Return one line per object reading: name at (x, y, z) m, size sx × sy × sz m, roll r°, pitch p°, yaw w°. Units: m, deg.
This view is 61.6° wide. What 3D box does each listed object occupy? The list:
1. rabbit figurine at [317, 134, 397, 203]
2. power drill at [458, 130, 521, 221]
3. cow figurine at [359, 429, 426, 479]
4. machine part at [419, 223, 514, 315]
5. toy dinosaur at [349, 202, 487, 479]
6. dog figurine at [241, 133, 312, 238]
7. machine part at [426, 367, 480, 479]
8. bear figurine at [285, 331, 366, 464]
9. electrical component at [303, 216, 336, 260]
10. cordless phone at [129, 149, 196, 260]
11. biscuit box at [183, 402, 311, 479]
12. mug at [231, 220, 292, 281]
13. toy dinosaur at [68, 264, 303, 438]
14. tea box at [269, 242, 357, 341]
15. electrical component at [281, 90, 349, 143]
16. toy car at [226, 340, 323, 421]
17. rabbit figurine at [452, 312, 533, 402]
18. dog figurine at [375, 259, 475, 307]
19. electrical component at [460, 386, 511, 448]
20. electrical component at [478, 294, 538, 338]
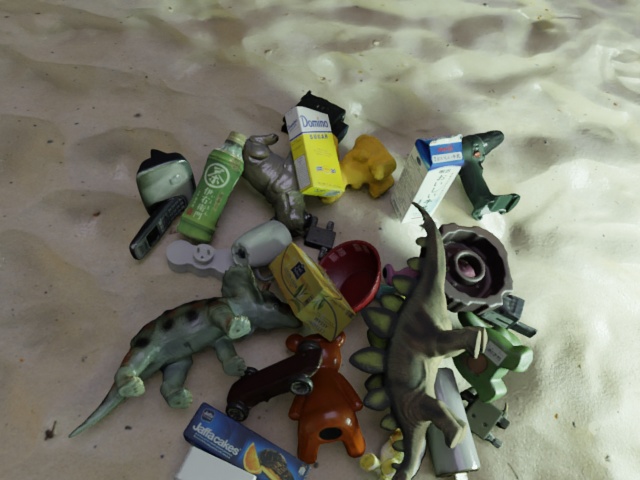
rabbit figurine at (0.057, -0.152, 1.146) m, size 0.173 × 0.122 × 0.162 m, roll -33°, pitch 78°, yaw -5°
power drill at (0.370, -0.155, 1.227) m, size 0.232 × 0.086 × 0.207 m, roll -15°, pitch 68°, yaw -17°
cow figurine at (0.114, 0.376, 0.866) m, size 0.068 × 0.098 × 0.167 m, roll 9°, pitch 50°, yaw 44°
machine part at (0.265, 0.053, 0.983) m, size 0.179 × 0.056 × 0.179 m, roll 8°, pitch 60°, yaw -14°
toy dinosaur at (0.160, 0.159, 0.863) m, size 0.199 × 0.105 × 0.471 m, roll 9°, pitch 70°, yaw 23°
dog figurine at (-0.102, -0.104, 1.080) m, size 0.172 × 0.121 × 0.190 m, roll 5°, pitch 60°, yaw -9°
machine part at (0.214, 0.310, 0.921) m, size 0.079 × 0.079 × 0.243 m, roll -3°, pitch 62°, yaw -13°
bear figurine at (0.003, 0.253, 0.908) m, size 0.120 × 0.131 × 0.196 m, roll -10°, pitch 37°, yaw -3°
electrical component at (-0.002, -0.003, 1.098) m, size 0.063 × 0.021 × 0.094 m, roll 15°, pitch 59°, yaw -1°
cordless phone at (-0.311, -0.065, 1.000) m, size 0.089 × 0.146 × 0.184 m, roll 19°, pitch 55°, yaw 11°
biscuit box at (-0.118, 0.337, 0.851) m, size 0.203 × 0.059 × 0.063 m, roll 29°, pitch 59°, yaw 7°
mug at (-0.115, 0.025, 1.012) m, size 0.081 × 0.109 × 0.107 m, roll 9°, pitch 18°, yaw 35°
toy dinosaur at (-0.227, 0.165, 0.900) m, size 0.405 × 0.131 × 0.192 m, roll -21°, pitch 28°, yaw -9°
tea box at (-0.017, 0.088, 0.943) m, size 0.068 × 0.098 × 0.170 m, roll -45°, pitch 32°, yaw 6°
electrical component at (-0.004, -0.267, 1.233) m, size 0.134 × 0.058 × 0.115 m, roll 31°, pitch 61°, yaw 8°
toy car at (-0.071, 0.228, 0.865) m, size 0.053 × 0.202 × 0.089 m, roll 51°, pitch 28°, yaw -19°
rabbit figurine at (0.305, 0.203, 0.986) m, size 0.159 × 0.121 × 0.170 m, roll 32°, pitch 17°, yaw 31°
dog figurine at (0.221, 0.100, 1.033) m, size 0.219 × 0.108 × 0.191 m, roll -6°, pitch 60°, yaw -18°
electrical component at (0.292, 0.309, 0.960) m, size 0.102 × 0.045 × 0.078 m, roll 30°, pitch 87°, yaw 10°
electrical component at (0.368, 0.143, 1.052) m, size 0.119 × 0.074 × 0.048 m, roll 22°, pitch 59°, yaw 7°
